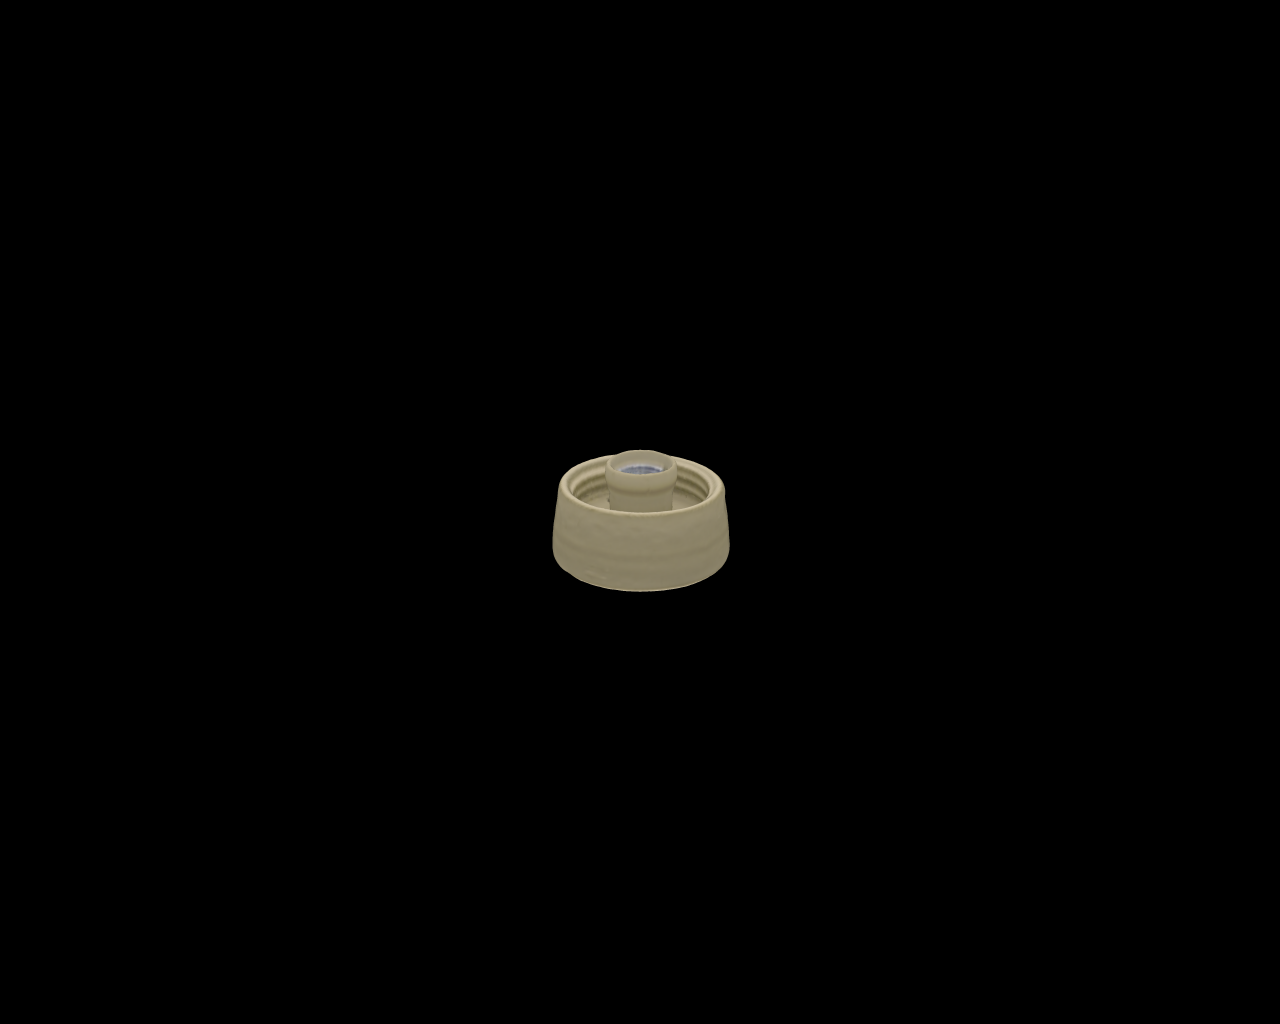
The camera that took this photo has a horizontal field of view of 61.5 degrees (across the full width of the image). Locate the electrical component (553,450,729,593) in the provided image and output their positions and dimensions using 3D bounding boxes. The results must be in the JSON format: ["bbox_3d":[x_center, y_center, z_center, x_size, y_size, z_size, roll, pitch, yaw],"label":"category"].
[{"bbox_3d":[0.001,-0.003,0.650,0.108,0.060,0.108,0,24,0],"label":"electrical component"}]
